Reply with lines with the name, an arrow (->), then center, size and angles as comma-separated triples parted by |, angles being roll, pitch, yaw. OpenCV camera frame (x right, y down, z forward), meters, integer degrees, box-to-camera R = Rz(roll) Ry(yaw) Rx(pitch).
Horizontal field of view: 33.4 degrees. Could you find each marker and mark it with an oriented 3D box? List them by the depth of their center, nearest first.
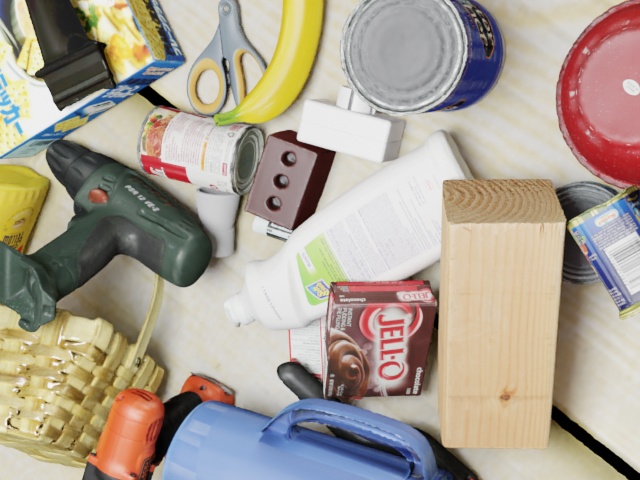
marker -> -0.007, 0.001, 1.005 | 0.121, 0.020, 0.020 | 19, 104, 19

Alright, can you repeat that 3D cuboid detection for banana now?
banana -> -0.032, -0.186, 0.965 | 0.037, 0.069, 0.198 | 30, 102, 58

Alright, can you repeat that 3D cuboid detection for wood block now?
wood block -> 0.144, 0.061, 0.875 | 0.091, 0.090, 0.206 | 0, 116, 4

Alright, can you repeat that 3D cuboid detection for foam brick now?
foam brick -> -0.027, -0.056, 0.986 | 0.053, 0.051, 0.078 | 23, 106, 17

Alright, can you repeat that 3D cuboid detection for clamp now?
clamp -> 0.044, 0.214, 1.001 | 0.210, 0.036, 0.165 | 20, 121, 12

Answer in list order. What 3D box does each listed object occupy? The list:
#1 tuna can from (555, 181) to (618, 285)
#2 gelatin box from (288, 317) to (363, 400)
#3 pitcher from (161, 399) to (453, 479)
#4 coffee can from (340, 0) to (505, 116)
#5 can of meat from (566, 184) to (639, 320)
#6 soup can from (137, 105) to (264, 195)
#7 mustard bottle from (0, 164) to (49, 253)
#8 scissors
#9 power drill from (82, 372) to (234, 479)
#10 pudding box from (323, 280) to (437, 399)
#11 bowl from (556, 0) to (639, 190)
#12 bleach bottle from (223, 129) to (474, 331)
tuna can -> 0.223, -0.007, 0.903 | 0.086, 0.033, 0.086 | 3, 99, 21
gelatin box -> 0.009, 0.103, 1.008 | 0.073, 0.030, 0.089 | 2, 101, 23
pitcher -> -0.012, 0.218, 0.935 | 0.243, 0.145, 0.149 | 17, 72, 21
coffee can -> 0.088, -0.155, 0.877 | 0.103, 0.140, 0.103 | 3, 99, 21
can of meat -> 0.239, 0.007, 0.824 | 0.058, 0.102, 0.084 | -33, 83, 23
soup can -> -0.112, -0.085, 1.007 | 0.102, 0.068, 0.068 | 14, 103, 19
mustard bottle -> -0.347, 0.018, 1.101 | 0.058, 0.096, 0.192 | 29, 107, 14
scissors -> -0.101, -0.205, 1.013 | 0.096, 0.016, 0.202 | -17, 91, 23
power drill -> -0.157, 0.211, 1.005 | 0.057, 0.187, 0.184 | 24, 105, 15
pudding box -> 0.050, 0.088, 0.937 | 0.090, 0.039, 0.113 | 0, 129, -6
bowl -> 0.256, -0.119, 0.844 | 0.162, 0.055, 0.162 | 0, 90, 32
bleach bottle -> 0.022, 0.004, 0.948 | 0.251, 0.068, 0.102 | -27, 90, 15
